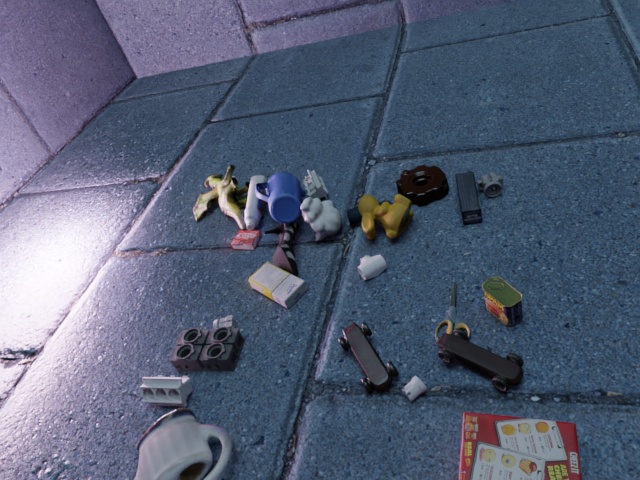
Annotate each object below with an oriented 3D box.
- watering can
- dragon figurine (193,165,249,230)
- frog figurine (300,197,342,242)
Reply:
[{"bbox_3d":[-0.368,0.533,1.181,0.350,0.102,0.228,-32,39,-14],"label":"watering can"},{"bbox_3d":[-0.396,-0.146,2.037,0.241,0.120,0.420,-29,42,18],"label":"dragon figurine"},{"bbox_3d":[0.005,-0.086,1.713,0.123,0.156,0.140,6,45,29],"label":"frog figurine"}]
